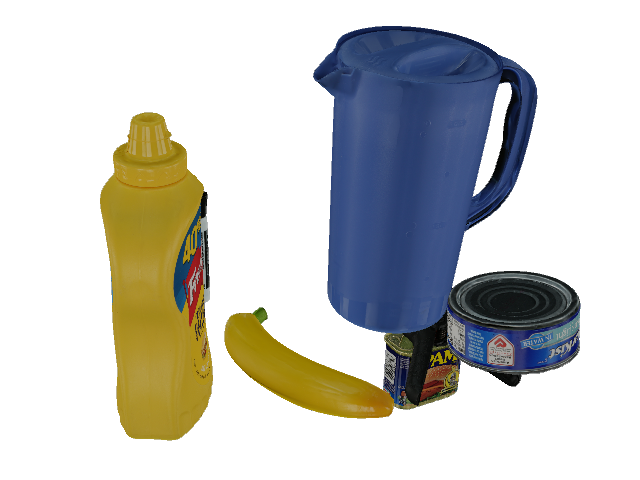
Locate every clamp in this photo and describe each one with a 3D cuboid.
[{"bbox_3d":[0.132,0.095,1.096,0.120,0.171,0.039,2,-44,-13],"label":"clamp"}]

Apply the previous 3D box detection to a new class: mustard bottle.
[{"bbox_3d":[-0.096,0.016,0.629,0.058,0.192,0.096,3,29,4],"label":"mustard bottle"}]

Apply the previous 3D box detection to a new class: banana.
[{"bbox_3d":[-0.025,0.097,0.858,0.069,0.037,0.198,-21,32,-28],"label":"banana"}]

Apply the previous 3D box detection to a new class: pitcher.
[{"bbox_3d":[0.079,-0.048,0.894,0.149,0.243,0.144,19,32,23],"label":"pitcher"}]

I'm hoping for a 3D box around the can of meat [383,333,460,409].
[{"bbox_3d":[0.127,0.155,1.328,0.101,0.084,0.058,-12,29,-27],"label":"can of meat"}]

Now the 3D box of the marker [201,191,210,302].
[{"bbox_3d":[-0.119,0.005,1.048,0.020,0.121,0.020,1,26,-1],"label":"marker"}]

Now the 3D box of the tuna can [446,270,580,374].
[{"bbox_3d":[0.124,0.051,0.690,0.086,0.034,0.086,-3,22,1],"label":"tuna can"}]
